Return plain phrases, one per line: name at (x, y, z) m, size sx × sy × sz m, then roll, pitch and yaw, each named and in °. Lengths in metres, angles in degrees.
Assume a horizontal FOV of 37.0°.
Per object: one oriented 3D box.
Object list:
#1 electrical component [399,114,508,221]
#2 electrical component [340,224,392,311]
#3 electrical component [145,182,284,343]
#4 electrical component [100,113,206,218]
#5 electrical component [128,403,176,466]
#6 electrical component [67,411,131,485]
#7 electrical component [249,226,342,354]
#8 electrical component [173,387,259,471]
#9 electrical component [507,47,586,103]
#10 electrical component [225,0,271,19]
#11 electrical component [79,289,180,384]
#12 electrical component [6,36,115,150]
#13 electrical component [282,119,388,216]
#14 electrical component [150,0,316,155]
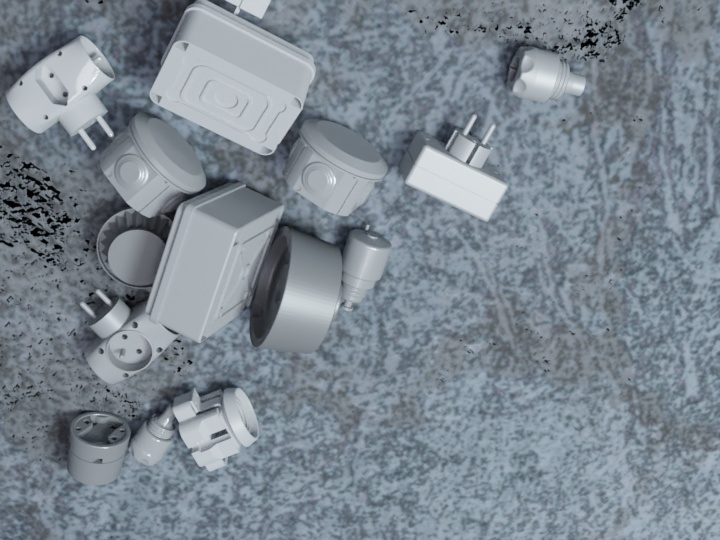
electrical component at (0.089, -0.097, 0.925) m, size 0.083 × 0.047 × 0.075 m, roll 24°, pitch 109°, yaw -15°
electrical component at (0.000, 0.000, 0.962) m, size 0.040 × 0.040 × 0.078 m, roll 15°, pitch 111°, yaw -12°
electrical component at (-0.121, -0.009, 0.906) m, size 0.056 × 0.109 × 0.108 m, roll 25°, pitch 111°, yaw 10°
electrical component at (-0.170, -0.086, 0.888) m, size 0.051 × 0.080 × 0.080 m, roll -38°, pitch 112°, yaw 16°
electrical component at (-0.190, 0.152, 1.014) m, size 0.035 × 0.035 × 0.061 m, roll 31°, pitch 104°, yaw -17°
electrical component at (-0.246, 0.167, 1.005) m, size 0.055 × 0.055 × 0.047 m, roll 11°, pitch 115°, yaw -10°
electrical component at (-0.050, 0.021, 0.933) m, size 0.060 × 0.108 × 0.108 m, roll 15°, pitch 111°, yaw -18°
electrical component at (-0.131, 0.143, 1.003) m, size 0.057 × 0.058 × 0.078 m, roll -22°, pitch 114°, yaw 7°
electrical component at (0.158, -0.162, 0.906) m, size 0.062 × 0.043 × 0.043 m, roll 11°, pitch 112°, yaw -12°
electrical component at (-0.095, -0.234, 0.849) m, size 0.055 × 0.048 × 0.066 m, roll 23°, pitch 110°, yaw -22°
electrical component at (-0.216, 0.051, 0.961) m, size 0.077 × 0.044 × 0.079 m, roll -37°, pitch 111°, yaw 10°
electrical component at (-0.232, -0.136, 0.874) m, size 0.077 × 0.043 × 0.079 m, roll -34°, pitch 98°, yaw 9°
electrical component at (-0.022, -0.087, 0.902) m, size 0.080 × 0.080 × 0.051 m, roll 25°, pitch 114°, yaw -15°
electrical component at (-0.101, -0.154, 0.862) m, size 0.113 × 0.057 × 0.078 m, roll 25°, pitch 138°, yaw -15°
